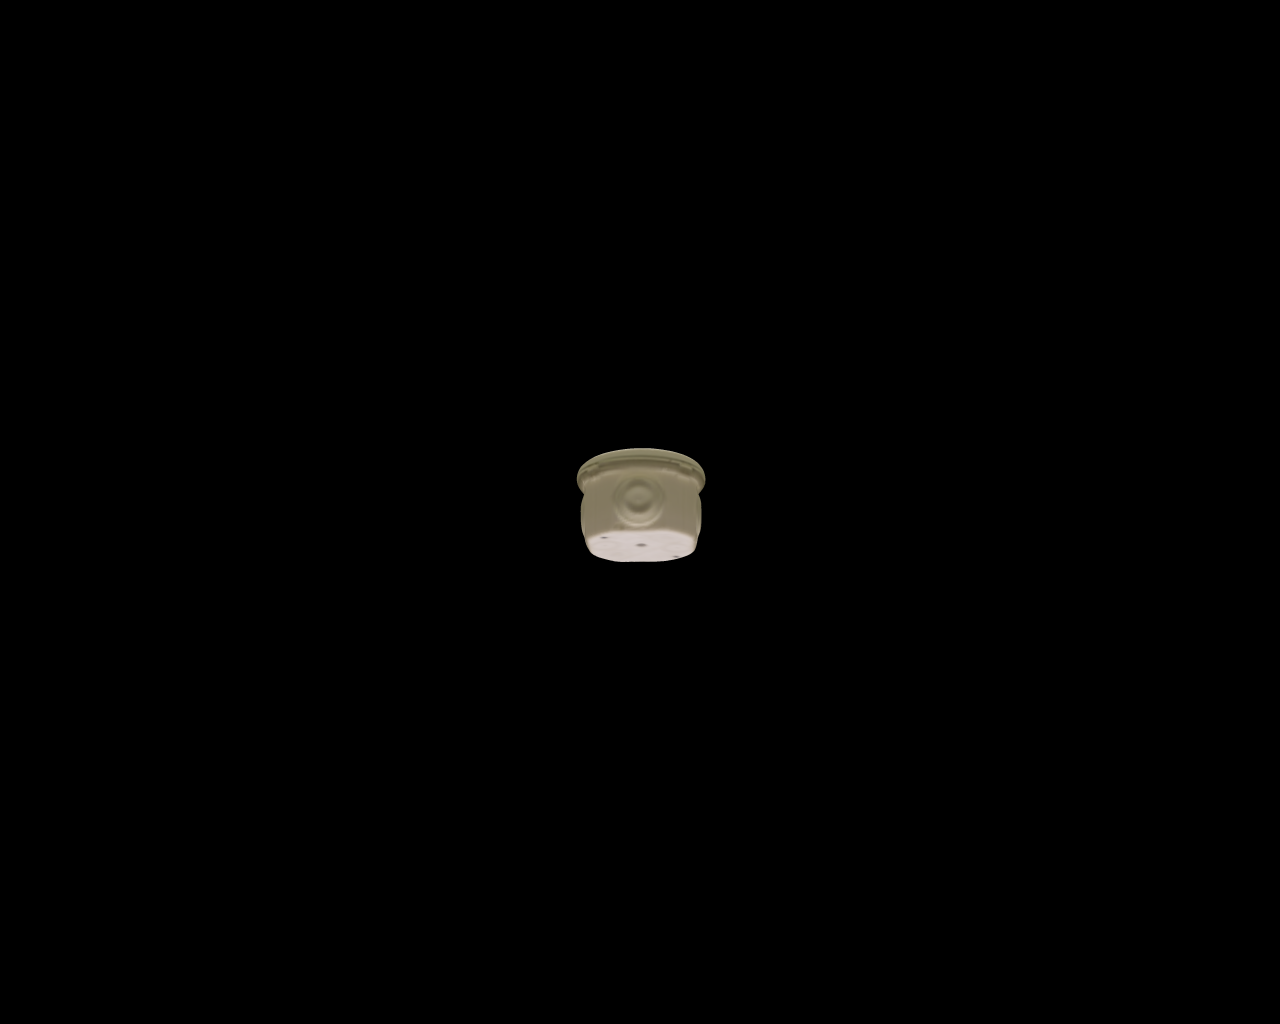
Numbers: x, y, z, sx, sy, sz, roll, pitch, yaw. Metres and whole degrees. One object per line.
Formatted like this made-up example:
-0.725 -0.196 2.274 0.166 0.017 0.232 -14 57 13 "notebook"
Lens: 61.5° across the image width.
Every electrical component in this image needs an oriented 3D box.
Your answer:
0.001 -0.003 0.650 0.080 0.051 0.080 0 -19 0 "electrical component"
